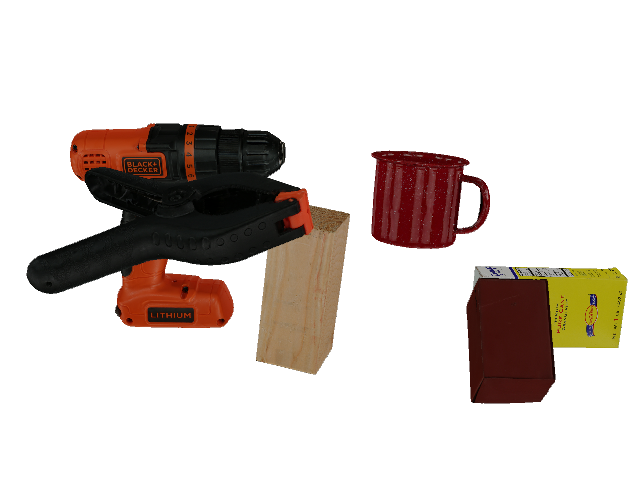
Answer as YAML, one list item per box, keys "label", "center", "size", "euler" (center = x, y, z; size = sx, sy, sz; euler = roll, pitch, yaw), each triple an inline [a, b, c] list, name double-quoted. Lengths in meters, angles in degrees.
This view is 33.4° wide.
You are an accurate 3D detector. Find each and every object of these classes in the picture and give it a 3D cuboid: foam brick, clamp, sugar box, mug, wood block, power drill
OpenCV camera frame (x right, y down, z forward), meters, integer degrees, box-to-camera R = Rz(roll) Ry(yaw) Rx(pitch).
- label: "foam brick"
  center: [0.134, 0.071, 0.759]
  size: [0.051, 0.078, 0.053]
  euler: [2, -27, -1]
- label: "clamp"
  center: [-0.093, -0.007, 0.655]
  size: [0.172, 0.039, 0.120]
  euler: [0, 42, 22]
- label: "sugar box"
  center: [0.271, 0.080, 1.279]
  size: [0.176, 0.093, 0.048]
  euler: [-1, 18, -6]
- label: "mug"
  center: [0.103, -0.038, 1.011]
  size: [0.117, 0.081, 0.093]
  euler: [8, 12, 18]
- label: "wood block"
  center: [-0.025, 0.063, 1.452]
  size: [0.090, 0.206, 0.090]
  euler: [12, 21, 11]
- label: "power drill"
  center: [-0.120, -0.014, 0.945]
  size: [0.184, 0.188, 0.057]
  euler: [1, 26, 5]
